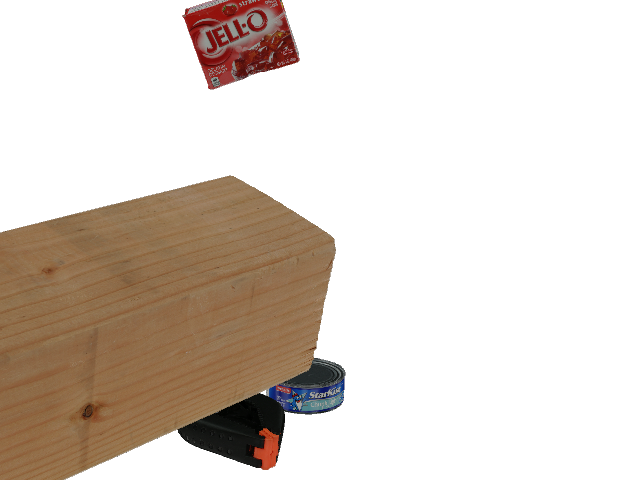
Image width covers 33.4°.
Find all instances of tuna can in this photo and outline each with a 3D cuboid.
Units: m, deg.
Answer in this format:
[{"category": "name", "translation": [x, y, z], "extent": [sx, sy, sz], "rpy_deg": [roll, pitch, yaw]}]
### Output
[{"category": "tuna can", "translation": [-0.016, 0.156, 1.147], "extent": [0.086, 0.034, 0.086], "rpy_deg": [2, 14, -1]}]

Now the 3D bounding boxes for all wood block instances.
[{"category": "wood block", "translation": [-0.099, 0.042, 0.540], "extent": [0.090, 0.091, 0.205], "rpy_deg": [32, 34, 34]}]

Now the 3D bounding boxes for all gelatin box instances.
[{"category": "gelatin box", "translation": [-0.072, -0.186, 0.970], "extent": [0.089, 0.073, 0.030], "rpy_deg": [-16, 24, 5]}]

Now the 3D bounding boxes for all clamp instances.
[{"category": "clamp", "translation": [-0.086, 0.141, 0.932], "extent": [0.164, 0.036, 0.210], "rpy_deg": [-6, 17, -39]}]
